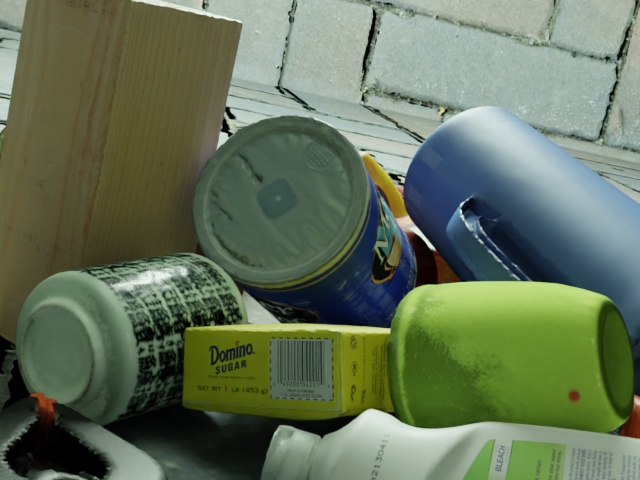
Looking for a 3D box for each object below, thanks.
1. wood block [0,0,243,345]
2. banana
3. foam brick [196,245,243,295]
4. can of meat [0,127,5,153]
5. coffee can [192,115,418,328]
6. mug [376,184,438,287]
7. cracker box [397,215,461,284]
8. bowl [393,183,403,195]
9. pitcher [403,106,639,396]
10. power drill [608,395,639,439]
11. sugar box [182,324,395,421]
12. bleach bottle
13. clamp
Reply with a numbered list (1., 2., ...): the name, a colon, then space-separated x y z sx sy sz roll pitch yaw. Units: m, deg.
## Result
1. wood block: -0.125 -0.040 0.624 0.090 0.206 0.090 22 15 35
2. banana: 0.059 -0.019 0.984 0.070 0.037 0.197 51 -4 18
3. foam brick: -0.092 0.009 0.808 0.078 0.051 0.053 11 12 -7
4. can of meat: -0.182 -0.055 0.808 0.102 0.057 0.083 19 14 22
5. coffee can: -0.004 0.001 0.649 0.103 0.103 0.140 18 -14 23
6. mug: 0.032 0.015 0.772 0.093 0.117 0.081 -4 -5 38
7. cracker box: 0.151 0.042 0.867 0.214 0.072 0.164 19 14 20
8. bowl: 0.011 -0.042 1.130 0.162 0.055 0.162 12 12 -3
9. pitcher: 0.152 0.012 0.699 0.145 0.149 0.243 -30 47 -11
10. power drill: 0.225 0.123 0.560 0.187 0.057 0.184 14 -1 -3
11. sugar box: 0.018 0.067 0.568 0.093 0.048 0.175 -1 -3 32
12. bleach bottle: 0.101 0.117 0.445 0.251 0.068 0.102 14 43 9
13. clamp: -0.103 0.107 0.387 0.164 0.036 0.210 7 12 -27
